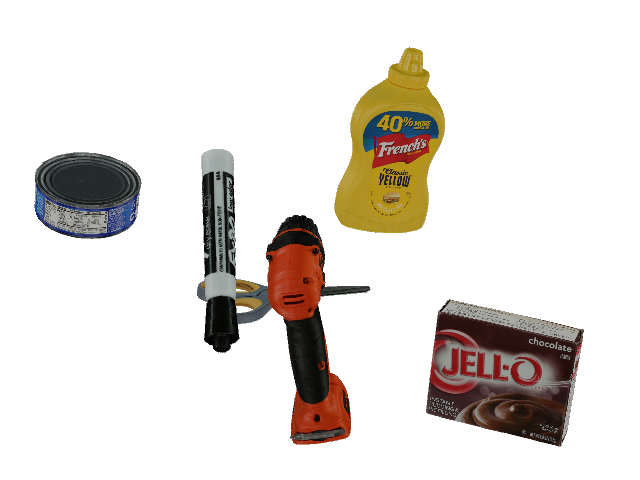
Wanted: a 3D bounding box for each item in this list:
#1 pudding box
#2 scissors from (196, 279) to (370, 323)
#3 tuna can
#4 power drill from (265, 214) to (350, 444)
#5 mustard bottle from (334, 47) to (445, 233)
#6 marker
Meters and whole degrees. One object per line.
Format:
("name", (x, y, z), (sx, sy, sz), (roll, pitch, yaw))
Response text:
("pudding box", (0.144, 0.103, 0.843), (0.114, 0.090, 0.039), (11, 21, 17))
("scissors", (-0.038, 0.068, 1.197), (0.201, 0.016, 0.096), (4, 25, -6))
("tuna can", (-0.192, -0.037, 0.882), (0.086, 0.034, 0.086), (8, 32, -5))
("power drill", (-0.013, 0.081, 1.006), (0.057, 0.187, 0.184), (-9, 19, 5))
("mustard bottle", (0.076, -0.103, 1.092), (0.096, 0.192, 0.058), (4, 27, -13))
("marker", (-0.056, 0.005, 0.597), (0.020, 0.121, 0.020), (-3, -27, -2))
